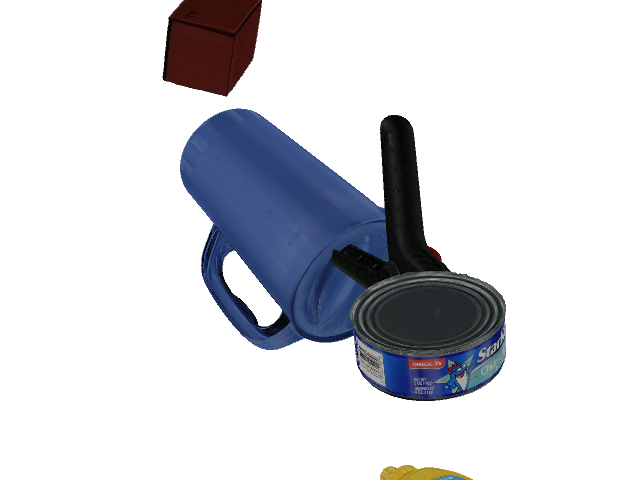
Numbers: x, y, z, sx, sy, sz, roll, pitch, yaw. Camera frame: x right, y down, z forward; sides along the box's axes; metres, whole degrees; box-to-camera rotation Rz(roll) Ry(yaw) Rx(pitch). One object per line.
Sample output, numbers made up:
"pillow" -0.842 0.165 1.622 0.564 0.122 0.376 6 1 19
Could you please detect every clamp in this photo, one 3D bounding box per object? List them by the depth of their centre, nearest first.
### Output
"clamp" 0.065 0.020 0.806 0.036 0.165 0.210 -5 46 -24

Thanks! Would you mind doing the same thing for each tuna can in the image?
"tuna can" 0.061 0.052 0.596 0.086 0.034 0.086 -6 27 3

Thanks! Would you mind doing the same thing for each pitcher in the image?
"pitcher" -0.040 -0.017 1.006 0.148 0.145 0.243 -11 39 -35

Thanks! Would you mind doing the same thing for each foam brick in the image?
"foam brick" -0.081 -0.152 0.807 0.053 0.051 0.078 14 33 6

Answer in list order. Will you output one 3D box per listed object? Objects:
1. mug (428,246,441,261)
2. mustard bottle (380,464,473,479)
"mug" 0.100 0.056 1.222 0.117 0.081 0.093 11 24 16
"mustard bottle" 0.115 0.244 0.916 0.096 0.058 0.192 -18 27 -29
